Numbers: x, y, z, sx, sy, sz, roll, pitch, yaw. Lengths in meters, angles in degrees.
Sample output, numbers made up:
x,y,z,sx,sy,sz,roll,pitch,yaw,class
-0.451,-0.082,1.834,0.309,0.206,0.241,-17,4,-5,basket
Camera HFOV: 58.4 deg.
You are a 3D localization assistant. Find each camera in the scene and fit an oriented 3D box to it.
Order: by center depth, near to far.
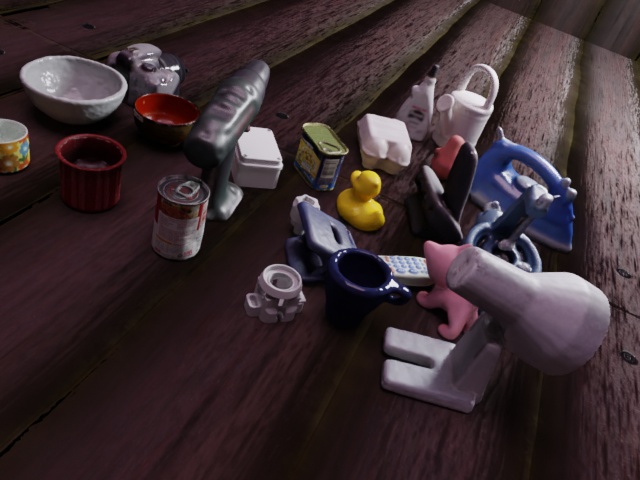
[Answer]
x,y,z,sx,sy,sz,roll,pitch,yaw,class
-0.312,-0.318,1.094,0.143,0.101,0.137,33,39,18,camera

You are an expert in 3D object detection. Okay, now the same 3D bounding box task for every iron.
x,y,z,sx,sy,sz,roll,pitch,yaw,class
0.407,-0.102,1.111,0.257,0.141,0.119,40,42,25,iron

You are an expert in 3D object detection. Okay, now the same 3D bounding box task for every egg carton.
x,y,z,sx,sy,sz,roll,pitch,yaw,class
0.129,-0.198,1.167,0.107,0.069,0.150,10,38,-12,egg carton

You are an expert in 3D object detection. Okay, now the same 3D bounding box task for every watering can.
x,y,z,sx,sy,sz,roll,pitch,yaw,class
0.328,-0.293,1.272,0.100,0.194,0.173,33,39,18,watering can

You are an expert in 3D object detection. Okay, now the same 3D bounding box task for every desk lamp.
x,y,z,sx,sy,sz,roll,pitch,yaw,class
0.203,0.110,0.692,0.203,0.213,0.118,15,37,-5,desk lamp

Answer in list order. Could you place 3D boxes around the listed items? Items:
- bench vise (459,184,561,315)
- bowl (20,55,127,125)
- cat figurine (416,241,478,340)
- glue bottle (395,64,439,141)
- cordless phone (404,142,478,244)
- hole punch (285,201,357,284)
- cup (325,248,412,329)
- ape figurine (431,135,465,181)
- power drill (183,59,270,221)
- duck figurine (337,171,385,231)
x,y,z,sx,sy,sz,roll,pitch,yaw,class
0.273,-0.014,0.875,0.122,0.220,0.207,6,39,-17,bench vise
-0.418,-0.245,0.978,0.167,0.075,0.167,12,37,-9,bowl
0.195,0.061,0.830,0.067,0.118,0.127,-7,44,-31,cat figurine
0.222,-0.304,1.256,0.078,0.173,0.037,15,37,-6,glue bottle
0.223,-0.101,0.990,0.094,0.185,0.147,8,38,-15,cordless phone
0.008,0.003,0.842,0.101,0.091,0.108,5,39,-19,hole punch
0.056,0.077,0.767,0.117,0.095,0.092,21,37,3,cup
0.271,-0.173,1.180,0.076,0.092,0.077,-21,52,-41,ape figurine
-0.142,-0.144,0.862,0.075,0.208,0.230,20,37,1,power drill
0.078,-0.074,0.974,0.078,0.086,0.104,-8,45,-31,duck figurine
